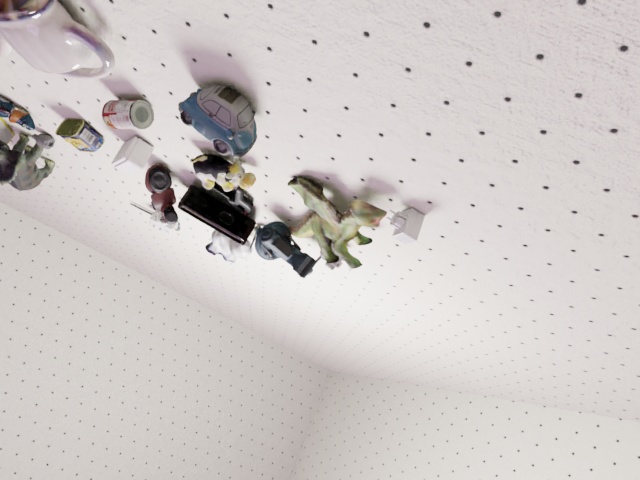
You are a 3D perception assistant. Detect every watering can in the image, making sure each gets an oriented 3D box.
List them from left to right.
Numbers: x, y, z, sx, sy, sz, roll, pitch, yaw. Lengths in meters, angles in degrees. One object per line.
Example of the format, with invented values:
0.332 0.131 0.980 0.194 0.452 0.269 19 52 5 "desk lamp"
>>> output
-0.563 -0.396 0.986 0.348 0.106 0.220 12 -24 15 "watering can"

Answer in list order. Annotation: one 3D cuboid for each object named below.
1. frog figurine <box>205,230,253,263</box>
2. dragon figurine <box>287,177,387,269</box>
-0.277 0.004 1.675 0.157 0.136 0.125 -23 26 45 "frog figurine"
0.004 -0.064 1.266 0.412 0.238 0.124 13 50 45 "dragon figurine"
